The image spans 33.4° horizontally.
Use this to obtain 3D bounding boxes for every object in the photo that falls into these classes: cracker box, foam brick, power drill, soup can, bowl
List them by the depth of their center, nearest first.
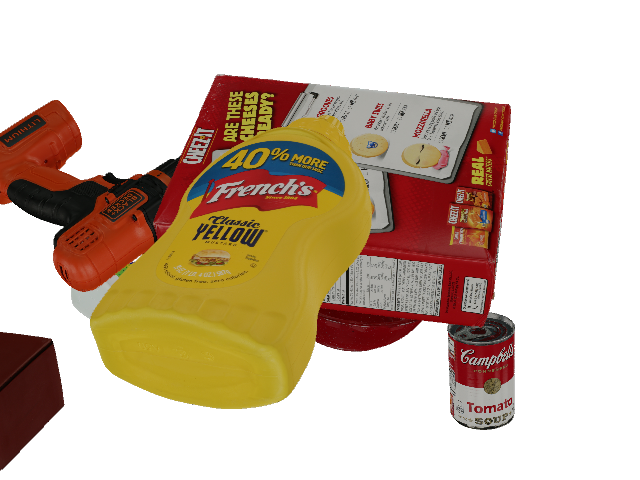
[{"bbox_3d":[-0.207,0.100,0.674,0.053,0.051,0.078,6,29,22],"label":"foam brick"},{"bbox_3d":[0.015,-0.030,0.720,0.214,0.072,0.164,6,44,9],"label":"cracker box"},{"bbox_3d":[-0.184,-0.054,0.893,0.188,0.057,0.184,28,53,34],"label":"power drill"},{"bbox_3d":[0.025,0.048,0.932,0.162,0.055,0.162,7,30,-4],"label":"bowl"},{"bbox_3d":[0.165,0.134,1.095,0.068,0.102,0.068,-4,22,1],"label":"soup can"}]

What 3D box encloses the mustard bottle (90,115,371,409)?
[{"bbox_3d":[-0.027,-0.004,0.527,0.096,0.058,0.191,5,39,22],"label":"mustard bottle"}]

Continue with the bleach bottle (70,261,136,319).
[{"bbox_3d":[-0.208,0.058,1.464,0.250,0.068,0.103,-9,25,-44],"label":"bleach bottle"}]
